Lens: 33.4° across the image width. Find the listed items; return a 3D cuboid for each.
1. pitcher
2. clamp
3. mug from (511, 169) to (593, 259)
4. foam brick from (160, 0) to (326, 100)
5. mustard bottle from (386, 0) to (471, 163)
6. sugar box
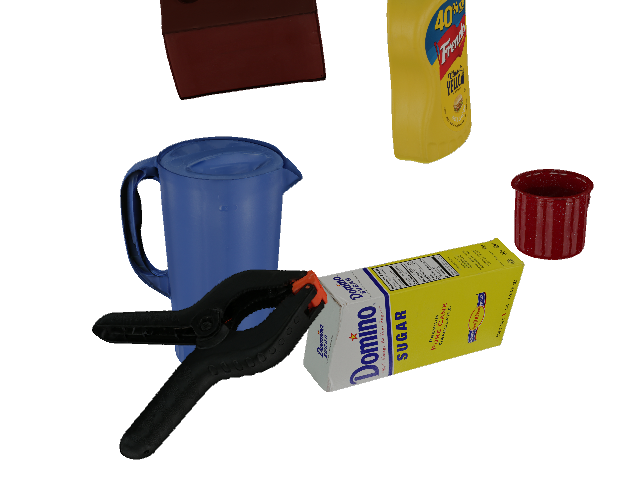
[{"bbox_3d":[-0.115,0.018,1.141,0.149,0.243,0.144,22,31,39],"label":"pitcher"},{"bbox_3d":[-0.075,0.076,0.726,0.171,0.120,0.039,-21,-35,10],"label":"clamp"},{"bbox_3d":[0.276,-0.033,1.249,0.117,0.081,0.093,-24,32,-39],"label":"mug"},{"bbox_3d":[-0.039,-0.111,0.541,0.078,0.053,0.051,-8,-31,3],"label":"foam brick"},{"bbox_3d":[0.091,-0.169,0.902,0.058,0.191,0.096,13,34,31],"label":"mustard bottle"},{"bbox_3d":[0.076,0.060,0.868,0.175,0.093,0.048,-14,40,-28],"label":"sugar box"}]
